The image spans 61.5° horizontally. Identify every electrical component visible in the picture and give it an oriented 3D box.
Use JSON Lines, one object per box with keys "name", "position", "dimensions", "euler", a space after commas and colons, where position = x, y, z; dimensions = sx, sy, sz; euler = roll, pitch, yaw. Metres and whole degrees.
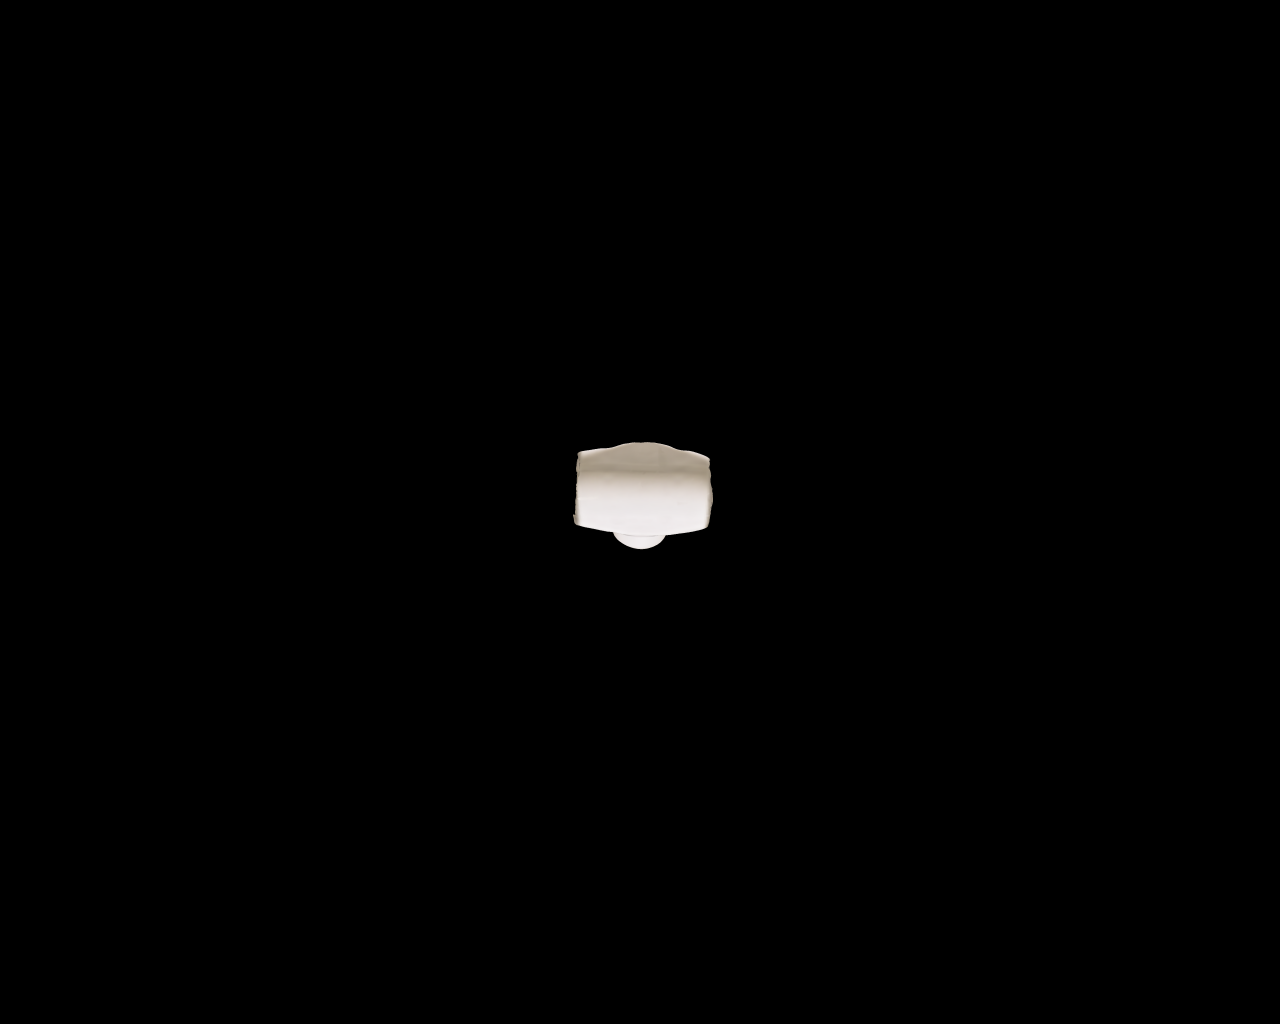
{"name": "electrical component", "position": [0.001, -0.003, 0.650], "dimensions": [0.077, 0.044, 0.079], "euler": [2, -35, -2]}
